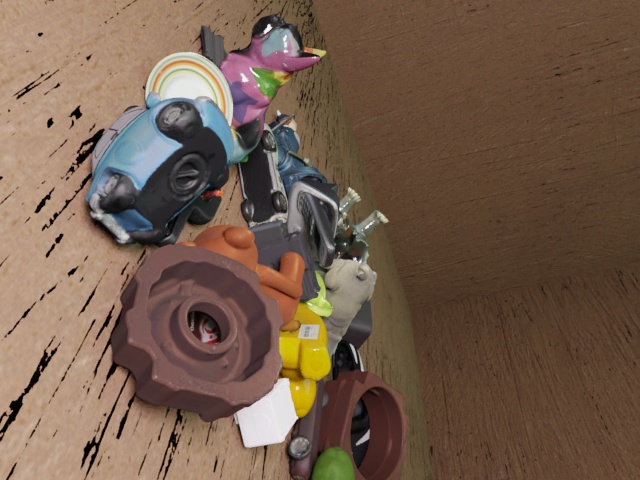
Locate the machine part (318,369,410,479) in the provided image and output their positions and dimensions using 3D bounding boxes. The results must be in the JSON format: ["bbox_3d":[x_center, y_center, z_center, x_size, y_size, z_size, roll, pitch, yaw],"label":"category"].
[{"bbox_3d":[0.078,0.365,1.022,0.200,0.087,0.201,42,50,-36],"label":"machine part"}]

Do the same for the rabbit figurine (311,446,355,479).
[{"bbox_3d":[0.017,0.395,0.785,0.170,0.121,0.158,-63,152,-55],"label":"rabbit figurine"}]

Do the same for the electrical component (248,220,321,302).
[{"bbox_3d":[-0.070,0.038,0.844,0.058,0.115,0.134,-72,145,-75],"label":"electrical component"}]

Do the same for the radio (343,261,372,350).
[{"bbox_3d":[0.060,0.150,1.258,0.230,0.073,0.131,-89,-159,-47],"label":"radio"}]

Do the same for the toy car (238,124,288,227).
[{"bbox_3d":[-0.105,-0.111,0.945,0.056,0.074,0.201,31,47,-72],"label":"toy car"}]

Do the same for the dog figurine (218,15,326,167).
[{"bbox_3d":[-0.090,-0.221,0.805,0.108,0.219,0.191,-67,140,-64],"label":"dog figurine"}]

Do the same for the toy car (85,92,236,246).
[{"bbox_3d":[-0.170,-0.078,0.541,0.103,0.161,0.109,34,-16,28],"label":"toy car"}]

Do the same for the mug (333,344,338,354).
[{"bbox_3d":[0.007,0.179,1.109,0.109,0.081,0.107,72,18,-63],"label":"mug"}]

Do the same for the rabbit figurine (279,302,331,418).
[{"bbox_3d":[-0.047,0.196,0.852,0.162,0.122,0.173,-98,-176,-67],"label":"rabbit figurine"}]

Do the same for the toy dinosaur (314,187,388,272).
[{"bbox_3d":[0.013,-0.020,1.205,0.131,0.192,0.405,44,-11,-19],"label":"toy dinosaur"}]

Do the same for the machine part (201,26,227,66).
[{"bbox_3d":[-0.172,-0.315,0.962,0.138,0.039,0.084,45,28,-64],"label":"machine part"}]

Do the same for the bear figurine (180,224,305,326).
[{"bbox_3d":[-0.103,0.034,0.712,0.132,0.120,0.195,-95,160,-48],"label":"bear figurine"}]

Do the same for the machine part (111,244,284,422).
[{"bbox_3d":[-0.118,0.089,0.538,0.179,0.056,0.179,26,42,-26],"label":"machine part"}]

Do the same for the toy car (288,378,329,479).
[{"bbox_3d":[-0.021,0.305,0.909,0.202,0.053,0.089,-83,161,-48],"label":"toy car"}]

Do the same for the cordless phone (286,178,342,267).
[{"bbox_3d":[-0.002,-0.002,0.908,0.184,0.089,0.146,-105,-160,-47],"label":"cordless phone"}]

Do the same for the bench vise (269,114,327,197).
[{"bbox_3d":[-0.057,-0.110,1.064,0.223,0.129,0.240,46,27,-64],"label":"bench vise"}]

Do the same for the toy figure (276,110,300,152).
[{"bbox_3d":[-0.079,-0.247,1.262,0.154,0.058,0.064,-94,-157,-43],"label":"toy figure"}]

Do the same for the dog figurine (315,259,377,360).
[{"bbox_3d":[0.028,0.142,0.988,0.172,0.121,0.190,121,-14,-64],"label":"dog figurine"}]

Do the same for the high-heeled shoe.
[{"bbox_3d":[0.063,0.334,1.107,0.145,0.086,0.249,81,3,-52],"label":"high-heeled shoe"}]
